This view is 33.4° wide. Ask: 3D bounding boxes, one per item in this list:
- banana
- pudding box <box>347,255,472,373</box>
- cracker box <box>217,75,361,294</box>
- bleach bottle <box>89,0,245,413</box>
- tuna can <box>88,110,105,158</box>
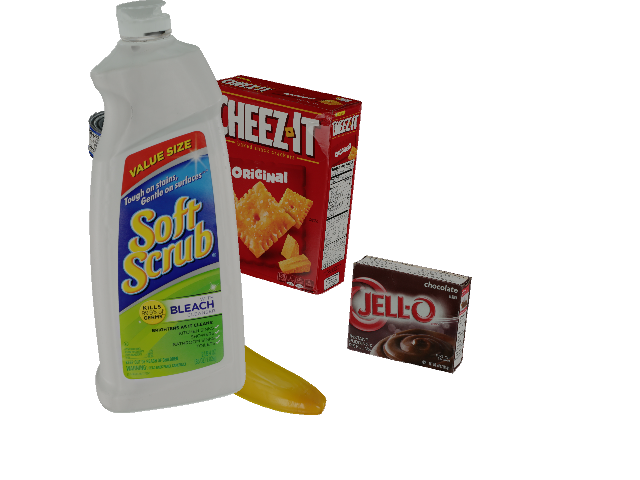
[{"bbox_3d":[-0.071,0.086,0.861,0.069,0.037,0.198,-14,32,-26],"label":"banana"},{"bbox_3d":[0.084,0.069,1.027,0.114,0.090,0.039,10,19,20],"label":"pudding box"},{"bbox_3d":[-0.049,-0.062,1.191,0.164,0.214,0.072,16,23,27],"label":"cracker box"},{"bbox_3d":[-0.105,-0.020,0.666,0.102,0.251,0.068,-8,21,-10],"label":"bleach bottle"},{"bbox_3d":[-0.174,-0.095,1.000,0.086,0.034,0.086,6,24,-3],"label":"tuna can"}]
